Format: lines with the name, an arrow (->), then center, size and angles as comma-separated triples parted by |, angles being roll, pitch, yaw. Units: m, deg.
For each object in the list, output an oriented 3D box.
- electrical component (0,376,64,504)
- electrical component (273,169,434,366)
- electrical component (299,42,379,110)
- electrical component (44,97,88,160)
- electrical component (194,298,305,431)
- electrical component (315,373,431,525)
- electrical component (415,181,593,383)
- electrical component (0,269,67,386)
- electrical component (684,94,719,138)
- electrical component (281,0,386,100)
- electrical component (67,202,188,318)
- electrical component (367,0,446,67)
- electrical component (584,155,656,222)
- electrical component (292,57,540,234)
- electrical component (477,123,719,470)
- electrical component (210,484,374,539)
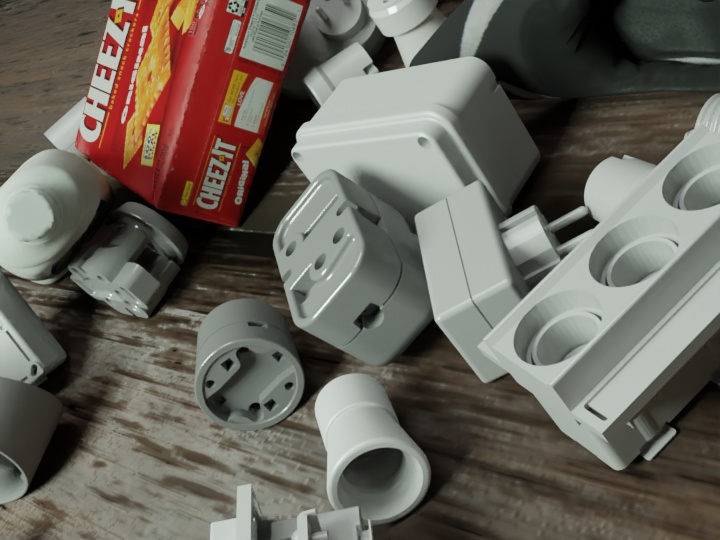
electrical component -> -0.233, 0.096, 0.639 | 0.099, 0.099, 0.064 | -19, 44, 29
electrical component -> 0.000, 0.000, 0.536 | 0.053, 0.059, 0.095 | -50, 30, 18
electrical component -> -0.012, -0.130, 0.744 | 0.046, 0.040, 0.040 | -34, 32, -2
electrical component -> -0.244, -0.135, 0.983 | 0.081, 0.043, 0.043 | -44, 32, -7
electrical component -> -0.059, 0.047, 0.557 | 0.055, 0.055, 0.047 | -34, 28, 8
electrical component -> 0.002, 0.075, 0.473 | 0.044, 0.044, 0.065 | -36, 27, 6
electrical component -> 0.072, -0.005, 0.492 | 0.076, 0.047, 0.083 | -29, 33, 16
electrical component -> -0.243, 0.053, 0.716 | 0.062, 0.096, 0.061 | -37, 4, 5
electrical component -> 0.175, -0.056, 0.454 | 0.081, 0.043, 0.043 | 2, 51, 47
electrical component -> -0.013, -0.179, 0.760 | 0.138, 0.052, 0.074 | -35, -10, 7
electrical component -> -0.152, -0.008, 0.718 | 0.078, 0.058, 0.057 | 6, 56, 49
electrical component -> 0.036, -0.167, 0.723 | 0.045, 0.055, 0.045 | -27, 34, 20
electrical component -> 0.126, -0.029, 0.476 | 0.040, 0.040, 0.046 | -41, 27, -2
electrical component -> 0.028, -0.062, 0.580 | 0.113, 0.078, 0.057 | 0, 47, 46
electrical component -> 0.116, 0.011, 0.412 | 0.121, 0.063, 0.079 | -44, 32, -7
electrical component -> -0.019, 0.145, 0.382 | 0.063, 0.078, 0.121 | -11, 36, 3
